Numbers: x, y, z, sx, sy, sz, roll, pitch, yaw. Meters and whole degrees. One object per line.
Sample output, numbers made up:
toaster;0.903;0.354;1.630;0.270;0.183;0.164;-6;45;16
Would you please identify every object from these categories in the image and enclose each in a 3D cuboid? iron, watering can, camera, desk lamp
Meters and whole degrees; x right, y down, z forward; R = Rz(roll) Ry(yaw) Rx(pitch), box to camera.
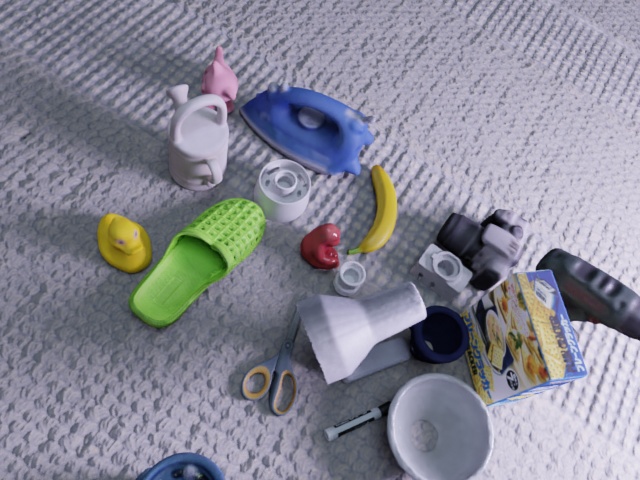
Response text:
iron;-0.023;-0.223;1.036;0.258;0.141;0.119;23;62;-1
watering can;-0.205;-0.176;0.941;0.172;0.194;0.101;40;63;8
camera;0.291;-0.006;1.026;0.137;0.100;0.143;33;62;4
desk lamp;0.057;0.135;0.841;0.203;0.213;0.118;-16;69;-19

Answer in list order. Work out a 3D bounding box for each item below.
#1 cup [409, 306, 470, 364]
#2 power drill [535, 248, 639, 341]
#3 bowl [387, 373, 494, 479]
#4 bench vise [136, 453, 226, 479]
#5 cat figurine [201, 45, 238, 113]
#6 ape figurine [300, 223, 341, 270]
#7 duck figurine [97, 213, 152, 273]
cup;0.169;0.157;0.923;0.117;0.095;0.092;27;62;1
power drill;0.433;0.122;0.937;0.229;0.208;0.076;43;63;9
bowl;0.172;0.292;0.870;0.167;0.074;0.167;5;64;-10
bench vise;-0.134;0.327;0.700;0.207;0.219;0.121;11;63;-7
cat figurine;-0.183;-0.294;1.046;0.067;0.117;0.128;0;65;-12
ape figurine;0.009;0.003;0.962;0.076;0.092;0.078;18;62;-4
duck figurine;-0.309;-0.007;0.897;0.078;0.086;0.104;-34;76;-25
